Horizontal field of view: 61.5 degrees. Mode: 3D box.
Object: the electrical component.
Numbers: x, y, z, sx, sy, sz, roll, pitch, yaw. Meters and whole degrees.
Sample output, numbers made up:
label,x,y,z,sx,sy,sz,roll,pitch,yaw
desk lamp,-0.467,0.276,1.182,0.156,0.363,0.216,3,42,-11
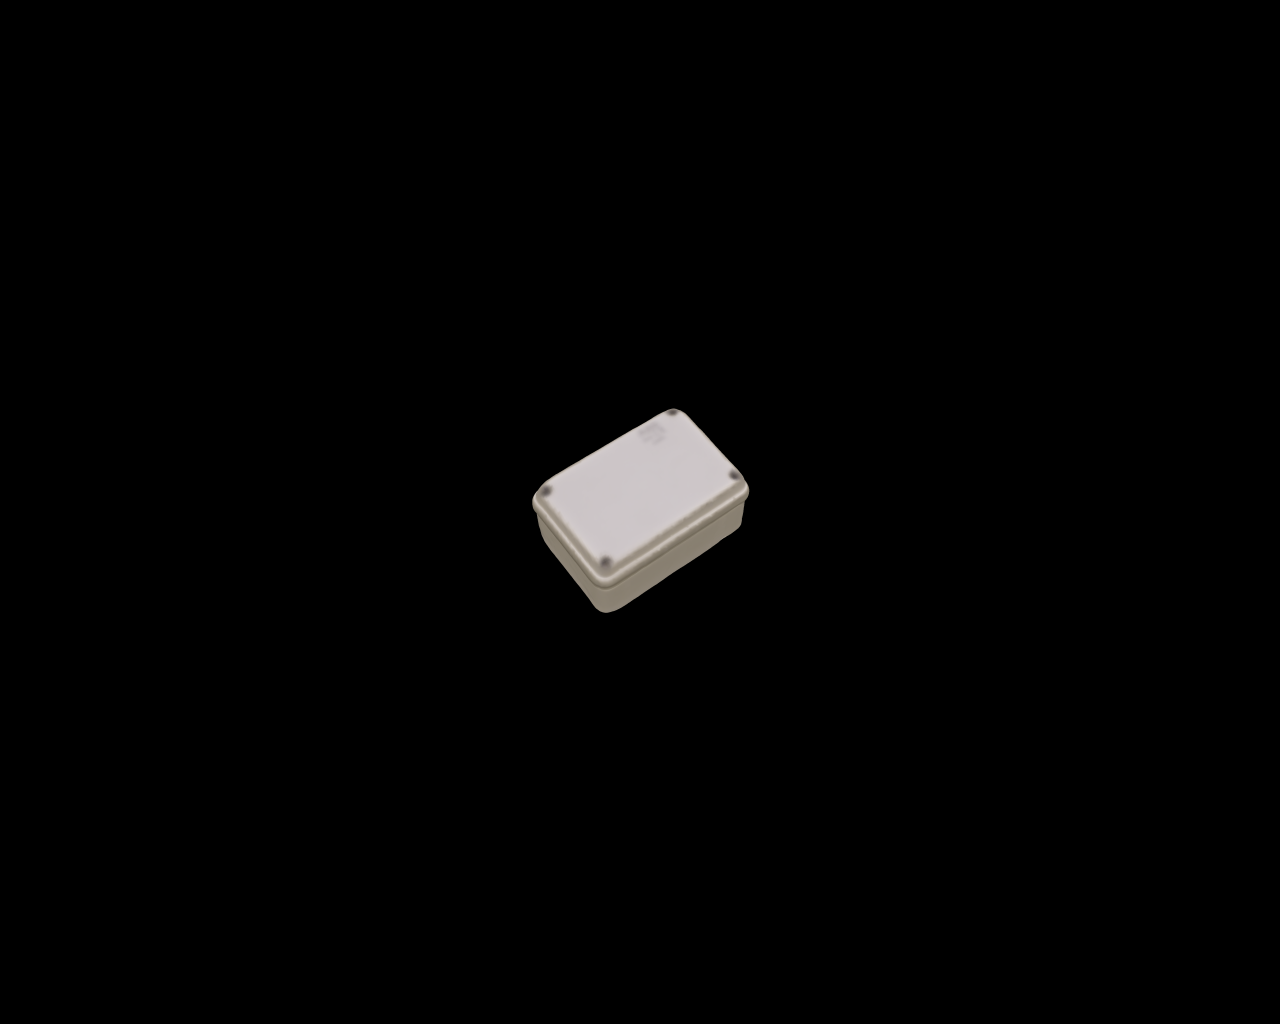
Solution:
label,x,y,z,sx,sy,sz,roll,pitch,yaw
electrical component,0.001,-0.003,0.650,0.113,0.078,0.057,-32,-26,-18
